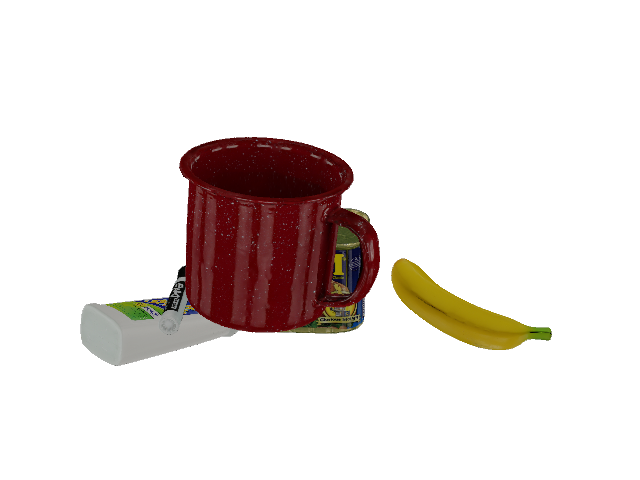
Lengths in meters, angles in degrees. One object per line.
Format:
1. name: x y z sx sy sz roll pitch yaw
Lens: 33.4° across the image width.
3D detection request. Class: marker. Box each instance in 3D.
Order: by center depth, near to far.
1. marker: -0.134 0.054 1.016 0.020 0.020 0.121 0 22 2

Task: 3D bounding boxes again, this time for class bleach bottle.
1. bleach bottle: -0.198 0.110 1.477 0.250 0.068 0.103 -9 24 -43

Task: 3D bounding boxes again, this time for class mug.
1. mug: -0.021 0.000 0.578 0.117 0.081 0.093 17 27 23

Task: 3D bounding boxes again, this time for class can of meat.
1. can of meat: -0.013 0.024 0.830 0.102 0.084 0.057 2 30 4

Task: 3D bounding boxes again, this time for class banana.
1. banana: 0.124 0.064 1.028 0.069 0.037 0.198 1 20 -44
